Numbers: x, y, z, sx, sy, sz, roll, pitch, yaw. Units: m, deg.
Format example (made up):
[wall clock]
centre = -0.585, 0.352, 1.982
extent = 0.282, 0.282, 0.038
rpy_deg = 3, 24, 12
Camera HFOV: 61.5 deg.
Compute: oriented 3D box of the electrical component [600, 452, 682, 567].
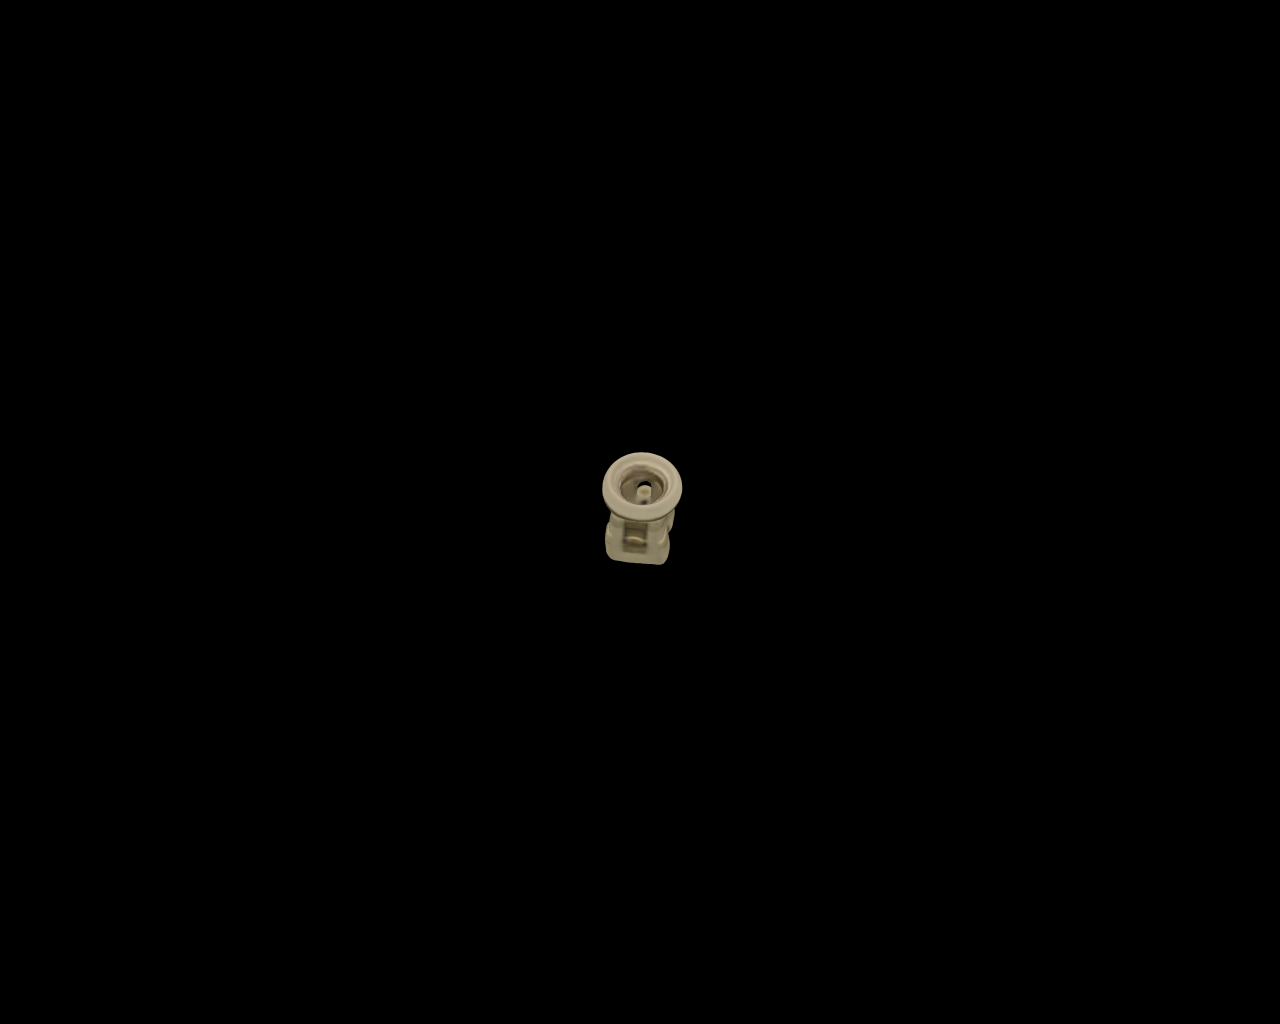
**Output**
[electrical component]
centre = 0.001, -0.003, 0.650
extent = 0.048, 0.066, 0.055
rpy_deg = 5, -39, 5
